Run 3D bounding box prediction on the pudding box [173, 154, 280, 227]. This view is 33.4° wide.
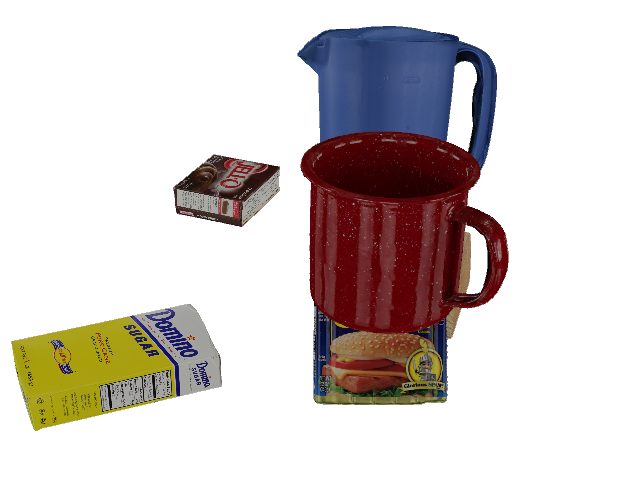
[{"bbox_3d":[-0.109,-0.061,1.267,0.090,0.039,0.113,11,31,18],"label":"pudding box"}]

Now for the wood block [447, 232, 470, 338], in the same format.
[{"bbox_3d":[0.172,0.062,1.627,0.091,0.090,0.206,4,22,14],"label":"wood block"}]

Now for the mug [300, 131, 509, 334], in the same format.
[{"bbox_3d":[0.045,-0.001,0.562,0.117,0.081,0.093,18,32,30],"label":"mug"}]

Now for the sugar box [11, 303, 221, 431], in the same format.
[{"bbox_3d":[-0.189,0.114,0.989,0.176,0.048,0.093,-14,35,-18],"label":"sugar box"}]

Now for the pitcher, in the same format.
[{"bbox_3d":[0.070,-0.082,1.024,0.149,0.243,0.144,13,20,36],"label":"pitcher"}]

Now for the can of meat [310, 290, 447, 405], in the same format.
[{"bbox_3d":[0.043,0.077,0.780,0.102,0.084,0.057,1,-4,-3],"label":"can of meat"}]
